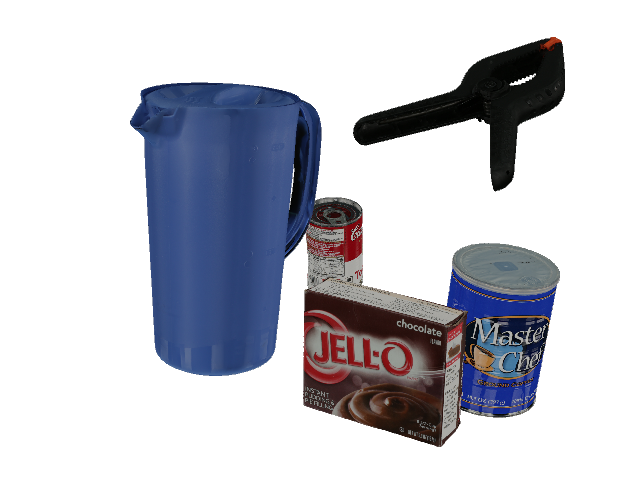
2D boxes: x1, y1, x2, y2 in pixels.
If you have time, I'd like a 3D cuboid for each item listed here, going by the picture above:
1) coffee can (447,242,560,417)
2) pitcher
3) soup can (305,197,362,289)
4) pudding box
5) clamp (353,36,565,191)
[{"bbox_3d":[0.172,0.087,1.047,0.103,0.140,0.103,4,24,-2],"label":"coffee can"},{"bbox_3d":[-0.080,-0.014,0.928,0.149,0.243,0.145,4,17,2],"label":"pitcher"},{"bbox_3d":[0.016,0.010,1.249,0.068,0.102,0.068,-1,29,1],"label":"soup can"},{"bbox_3d":[0.043,0.081,0.735,0.114,0.090,0.039,11,23,28],"label":"pudding box"},{"bbox_3d":[0.155,-0.116,0.935,0.209,0.036,0.165,-33,41,-24],"label":"clamp"}]
